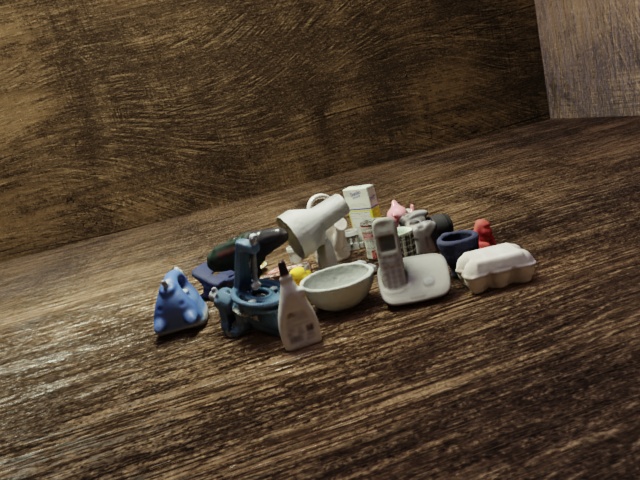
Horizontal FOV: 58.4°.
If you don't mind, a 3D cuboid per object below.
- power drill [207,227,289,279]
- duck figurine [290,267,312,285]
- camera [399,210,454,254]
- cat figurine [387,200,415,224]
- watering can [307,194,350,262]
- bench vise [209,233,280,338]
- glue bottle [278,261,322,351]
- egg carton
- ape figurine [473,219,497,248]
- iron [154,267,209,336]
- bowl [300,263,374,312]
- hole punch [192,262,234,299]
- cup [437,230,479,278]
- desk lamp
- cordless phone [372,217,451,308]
[{"bbox_3d":[-0.144,0.079,1.275,0.228,0.208,0.076,-5,16,32],"label":"power drill"},{"bbox_3d":[-0.049,0.107,1.332,0.077,0.086,0.105,-2,18,41],"label":"duck figurine"},{"bbox_3d":[0.290,-0.032,1.537,0.137,0.101,0.143,-16,14,-10],"label":"camera"},{"bbox_3d":[0.244,-0.065,1.684,0.067,0.118,0.128,1,20,46],"label":"cat figurine"},{"bbox_3d":[0.023,-0.037,1.618,0.172,0.194,0.101,-2,18,40],"label":"watering can"},{"bbox_3d":[-0.162,0.098,1.187,0.207,0.220,0.122,-9,14,18],"label":"bench vise"},{"bbox_3d":[-0.051,0.121,1.086,0.078,0.173,0.037,-16,14,-9],"label":"glue bottle"},{"bbox_3d":[0.358,0.056,1.176,0.150,0.069,0.107,-14,13,-1],"label":"egg carton"},{"bbox_3d":[0.385,-0.004,1.347,0.078,0.092,0.075,-24,17,-38],"label":"ape figurine"},{"bbox_3d":[-0.345,0.133,1.397,0.118,0.141,0.258,-14,13,-3],"label":"iron"},{"bbox_3d":[0.043,0.111,1.248,0.167,0.075,0.167,-13,13,3],"label":"bowl"},{"bbox_3d":[-0.277,0.104,1.558,0.100,0.091,0.109,-5,16,33],"label":"hole punch"},{"bbox_3d":[0.305,0.032,1.271,0.092,0.095,0.117,-17,14,-12],"label":"cup"},{"bbox_3d":[0.013,0.005,1.413,0.203,0.214,0.117,-18,14,-20],"label":"desk lamp"},{"bbox_3d":[0.183,0.037,1.173,0.147,0.185,0.094,-12,14,5],"label":"cordless phone"}]
